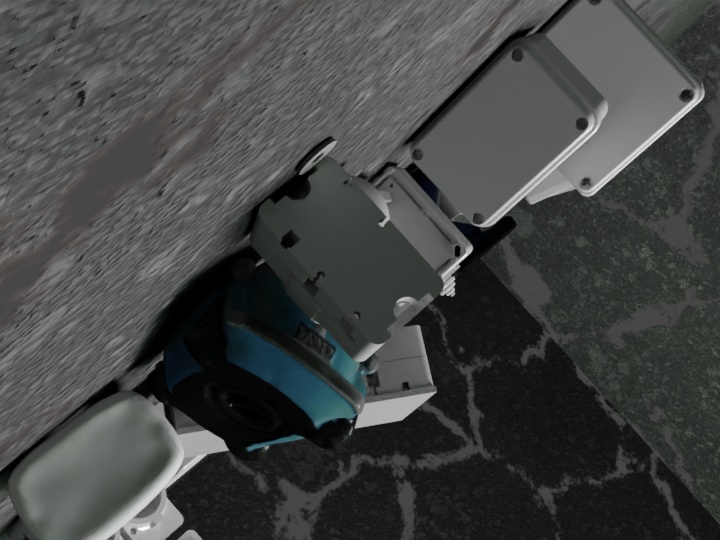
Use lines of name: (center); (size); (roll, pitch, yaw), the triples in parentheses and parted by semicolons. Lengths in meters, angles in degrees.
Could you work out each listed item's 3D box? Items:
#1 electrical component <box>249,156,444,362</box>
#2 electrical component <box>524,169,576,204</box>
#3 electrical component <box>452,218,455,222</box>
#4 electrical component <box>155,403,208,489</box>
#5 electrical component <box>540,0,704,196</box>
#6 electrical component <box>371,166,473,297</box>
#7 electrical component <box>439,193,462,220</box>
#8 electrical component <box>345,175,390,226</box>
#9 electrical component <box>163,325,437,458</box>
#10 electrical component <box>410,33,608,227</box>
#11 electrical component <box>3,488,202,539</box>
electrical component: (-0.009, -0.003, 0.549); (0.050, 0.089, 0.055); (-41, 176, -18)
electrical component: (0.176, -0.102, 0.901); (0.096, 0.061, 0.061); (-24, -164, 26)
electrical component: (0.037, -0.021, 1.080); (0.138, 0.052, 0.073); (-41, 176, -4)
electrical component: (-0.155, 0.141, 0.953); (0.113, 0.057, 0.078); (-37, 174, -47)
electrical component: (0.166, -0.128, 0.759); (0.109, 0.108, 0.056); (-43, 178, 24)
electrical component: (0.035, -0.019, 0.759); (0.062, 0.096, 0.061); (-42, 176, 10)
electrical component: (0.085, -0.086, 0.937); (0.099, 0.064, 0.099); (-35, -171, 6)
electrical component: (-0.015, -0.024, 0.619); (0.048, 0.048, 0.062); (-39, -177, -31)
electrical component: (-0.050, 0.088, 0.806); (0.186, 0.060, 0.105); (-8, 163, -15)
electrical component: (0.098, -0.092, 0.711); (0.113, 0.078, 0.057); (-44, 179, 28)
electrical component: (-0.183, 0.245, 0.880); (0.105, 0.186, 0.060); (-38, 174, -47)
